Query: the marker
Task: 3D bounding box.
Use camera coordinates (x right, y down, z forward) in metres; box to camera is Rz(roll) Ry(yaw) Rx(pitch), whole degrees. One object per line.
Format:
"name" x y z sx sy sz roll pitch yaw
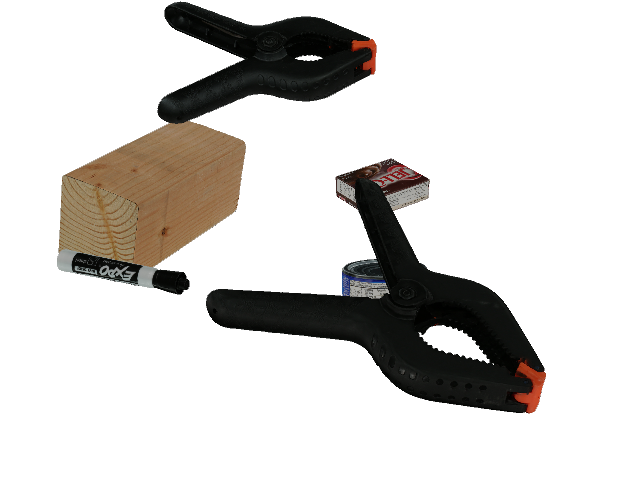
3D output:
"marker" -0.163 0.026 0.883 0.121 0.020 0.020 10 4 21

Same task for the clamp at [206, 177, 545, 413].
"clamp" 0.043 0.049 0.676 0.164 0.036 0.210 -33 53 -29

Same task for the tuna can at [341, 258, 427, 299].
"tuna can" 0.063 0.042 1.046 0.086 0.034 0.086 -1 11 0

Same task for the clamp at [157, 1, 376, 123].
"clamp" -0.046 -0.147 0.824 0.171 0.120 0.039 -7 -30 -9

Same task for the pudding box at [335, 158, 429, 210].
"pudding box" 0.092 -0.079 1.593 0.113 0.039 0.090 -22 35 -30

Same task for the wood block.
"wood block" -0.170 -0.047 1.108 0.090 0.091 0.205 21 29 18
